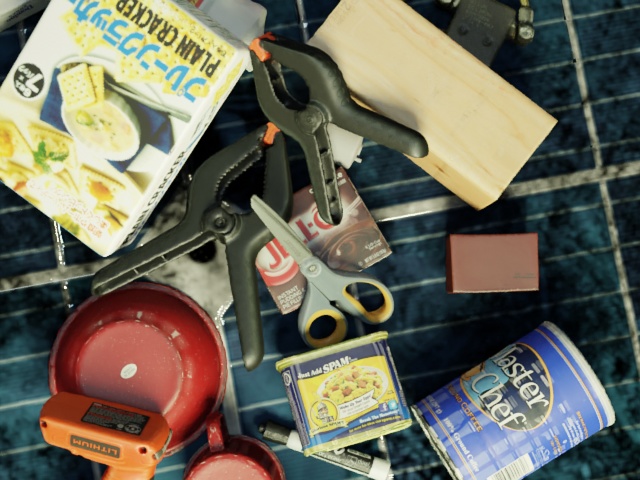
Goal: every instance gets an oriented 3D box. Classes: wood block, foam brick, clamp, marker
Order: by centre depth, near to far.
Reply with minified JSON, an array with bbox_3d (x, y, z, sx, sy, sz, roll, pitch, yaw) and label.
[{"bbox_3d":[-0.003,-0.096,0.899,0.171,0.039,0.120,45,117,6],"label":"clamp"},{"bbox_3d":[-0.093,-0.009,0.919,0.164,0.036,0.210,18,76,10],"label":"clamp"},{"bbox_3d":[0.091,-0.126,0.936,0.206,0.091,0.090,38,86,2],"label":"wood block"},{"bbox_3d":[0.151,0.021,0.947,0.078,0.051,0.053,-1,87,0],"label":"foam brick"},{"bbox_3d":[0.003,0.186,0.949,0.121,0.020,0.020,19,86,1],"label":"marker"}]

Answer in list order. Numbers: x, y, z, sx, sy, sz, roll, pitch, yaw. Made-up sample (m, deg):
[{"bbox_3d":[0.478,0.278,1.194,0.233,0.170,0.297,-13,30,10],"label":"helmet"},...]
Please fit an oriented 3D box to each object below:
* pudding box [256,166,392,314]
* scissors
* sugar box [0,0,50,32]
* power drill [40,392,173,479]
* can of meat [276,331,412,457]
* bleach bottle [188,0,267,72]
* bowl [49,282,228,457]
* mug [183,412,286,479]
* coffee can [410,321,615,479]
[{"bbox_3d":[-0.006,0.001,0.952,0.113,0.039,0.090,-30,86,-3],"label":"pudding box"},{"bbox_3d":[-0.016,0.037,0.902,0.201,0.016,0.096,30,110,-39],"label":"scissors"},{"bbox_3d":[-0.314,-0.280,0.966,0.093,0.048,0.176,-30,86,-3],"label":"sugar box"},{"bbox_3d":[-0.207,0.225,0.900,0.184,0.057,0.188,12,110,1],"label":"power drill"},{"bbox_3d":[0.022,0.134,0.925,0.102,0.057,0.084,-15,76,-7],"label":"can of meat"},{"bbox_3d":[-0.128,-0.253,0.958,0.102,0.068,0.251,-44,91,-10],"label":"bleach bottle"},{"bbox_3d":[-0.163,0.116,0.935,0.162,0.055,0.162,0,86,-1],"label":"bowl"},{"bbox_3d":[-0.078,0.206,0.916,0.093,0.081,0.117,-11,86,-1],"label":"mug"},{"bbox_3d":[0.163,0.149,0.912,0.140,0.103,0.103,-31,87,-3],"label":"coffee can"}]
